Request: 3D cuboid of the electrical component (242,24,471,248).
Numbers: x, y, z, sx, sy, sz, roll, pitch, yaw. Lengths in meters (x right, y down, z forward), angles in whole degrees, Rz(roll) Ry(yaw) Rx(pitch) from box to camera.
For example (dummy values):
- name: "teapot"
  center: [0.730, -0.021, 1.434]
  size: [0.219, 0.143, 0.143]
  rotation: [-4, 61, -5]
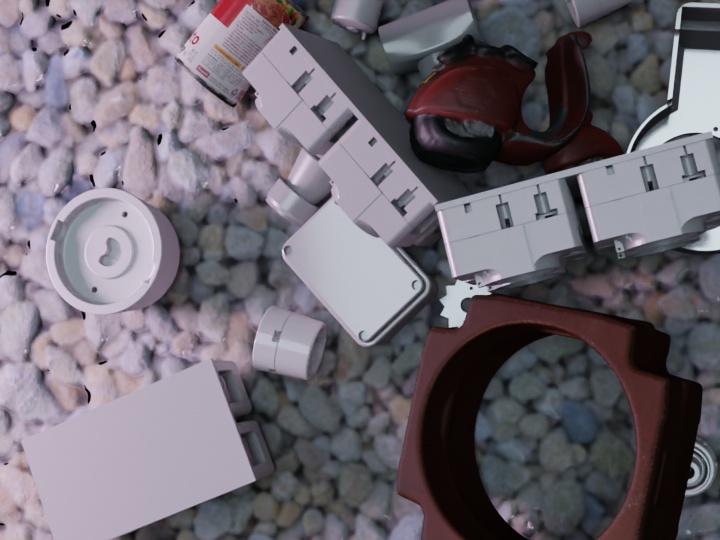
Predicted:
- name: "electrical component"
  center: [-0.002, -0.102, 0.861]
  size: [0.060, 0.105, 0.186]
  rotation: [-44, 76, 19]

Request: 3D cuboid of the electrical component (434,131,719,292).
- name: "electrical component"
  center: [0.158, -0.034, 0.759]
  size: [0.186, 0.105, 0.060]
  rotation: [-14, 83, 13]

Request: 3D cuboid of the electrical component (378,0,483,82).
- name: "electrical component"
  center: [0.064, -0.176, 0.885]
  size: [0.077, 0.044, 0.079]
  rotation: [-18, 81, 12]

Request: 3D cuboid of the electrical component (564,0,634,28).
- name: "electrical component"
  center: [0.186, -0.227, 0.853]
  size: [0.047, 0.055, 0.055]
  rotation: [-21, 81, 9]

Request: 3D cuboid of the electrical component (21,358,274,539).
- name: "electrical component"
  center: [-0.178, 0.159, 0.916]
  size: [0.186, 0.060, 0.105]
  rotation: [-24, 80, 12]

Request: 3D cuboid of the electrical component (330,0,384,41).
- name: "electrical component"
  center: [0.002, -0.236, 0.908]
  size: [0.040, 0.040, 0.078]
  rotation: [15, 89, 15]

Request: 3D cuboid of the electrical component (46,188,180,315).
- name: "electrical component"
  center: [-0.209, -0.014, 0.936]
  size: [0.108, 0.060, 0.108]
  rotation: [-1, 86, 14]

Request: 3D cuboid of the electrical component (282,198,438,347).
- name: "electrical component"
  center: [0.000, 0.000, 0.882]
  size: [0.078, 0.057, 0.113]
  rotation: [-44, 77, 8]

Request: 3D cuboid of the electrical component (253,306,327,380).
- name: "electrical component"
  center: [-0.057, 0.062, 0.895]
  size: [0.047, 0.055, 0.055]
  rotation: [14, 90, 12]

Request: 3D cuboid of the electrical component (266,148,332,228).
- name: "electrical component"
  center: [-0.047, -0.068, 0.906]
  size: [0.045, 0.045, 0.055]
  rotation: [40, 97, 14]

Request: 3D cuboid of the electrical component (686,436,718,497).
- name: "electrical component"
  center: [0.244, 0.148, 0.805]
  size: [0.048, 0.062, 0.048]
  rotation: [-1, 86, 15]
